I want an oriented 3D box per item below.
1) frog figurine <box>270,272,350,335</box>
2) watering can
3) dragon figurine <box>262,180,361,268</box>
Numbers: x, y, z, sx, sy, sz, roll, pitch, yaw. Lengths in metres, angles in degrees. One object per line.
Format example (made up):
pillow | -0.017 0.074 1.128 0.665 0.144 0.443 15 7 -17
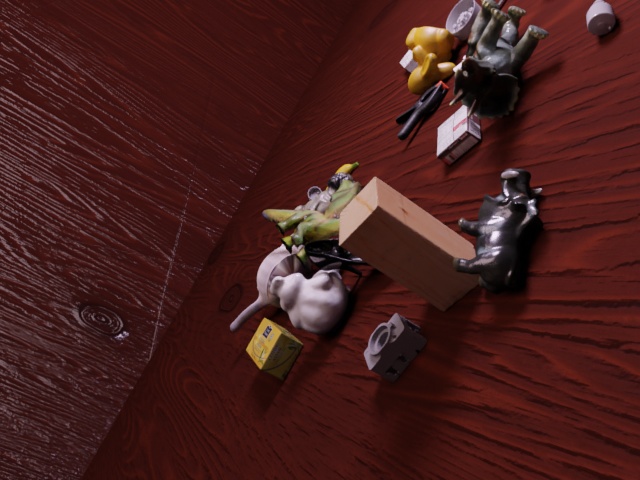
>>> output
frog figurine | -0.023 0.121 1.086 0.136 0.158 0.125 -51 20 20
watering can | -0.132 0.131 1.431 0.349 0.103 0.225 -58 19 -5
dragon figurine | 0.004 -0.066 1.302 0.244 0.120 0.417 -35 35 -7
